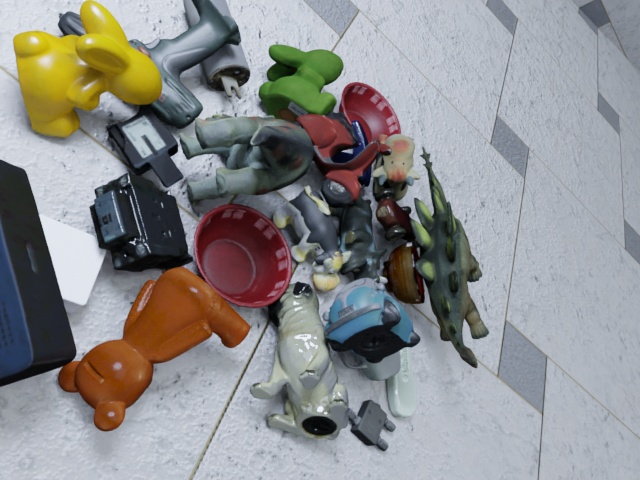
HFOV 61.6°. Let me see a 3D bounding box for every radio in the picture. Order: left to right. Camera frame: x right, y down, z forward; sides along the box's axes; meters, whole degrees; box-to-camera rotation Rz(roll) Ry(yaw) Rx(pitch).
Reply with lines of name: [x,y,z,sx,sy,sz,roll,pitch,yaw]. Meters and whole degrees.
radio: [-0.351,0.038,0.545,0.073,0.131,0.229,53,15,-77]

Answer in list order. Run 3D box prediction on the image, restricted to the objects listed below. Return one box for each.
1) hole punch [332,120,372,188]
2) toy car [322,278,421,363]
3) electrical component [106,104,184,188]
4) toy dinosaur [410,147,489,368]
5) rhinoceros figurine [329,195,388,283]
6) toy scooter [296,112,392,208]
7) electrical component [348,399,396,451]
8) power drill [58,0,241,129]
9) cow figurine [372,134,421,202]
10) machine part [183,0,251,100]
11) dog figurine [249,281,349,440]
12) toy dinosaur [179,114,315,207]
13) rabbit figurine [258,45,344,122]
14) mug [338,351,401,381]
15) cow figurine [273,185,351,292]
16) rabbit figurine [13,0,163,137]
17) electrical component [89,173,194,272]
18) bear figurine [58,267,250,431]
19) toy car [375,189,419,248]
hole punch: [0.061,-0.150,0.984,0.116,0.092,0.142,57,6,4]
toy car: [0.073,0.108,0.780,0.161,0.109,0.103,33,34,-47]
electrical component: [-0.240,-0.127,0.767,0.075,0.048,0.119,-39,94,-17]
toy dinosaur: [0.232,0.019,0.994,0.472,0.105,0.198,-91,159,-44]
rhinoceros figurine: [0.065,0.010,0.953,0.112,0.073,0.190,23,52,-42]
toy scooter: [0.037,-0.149,0.887,0.135,0.075,0.184,-30,68,-3]
electrical component: [0.079,0.285,0.846,0.094,0.021,0.063,44,47,-11]
power drill: [-0.238,-0.301,0.814,0.232,0.086,0.207,47,71,-16]
cow figurine: [0.138,-0.131,1.012,0.086,0.194,0.127,3,67,2]
machine part: [-0.180,-0.350,0.934,0.079,0.079,0.243,-6,71,-41]
dog figurine: [-0.013,0.173,0.790,0.191,0.121,0.172,-81,158,-53]
toy dinosaur: [-0.080,-0.119,0.745,0.192,0.405,0.131,-19,107,-24]
rabbit figurine: [-0.030,-0.290,1.002,0.159,0.121,0.170,30,64,3]
mug: [0.081,0.175,0.870,0.109,0.081,0.107,-20,87,-38]
cow figurine: [0.000,-0.002,0.881,0.068,0.098,0.167,-24,82,-48]
rabbit figurine: [-0.294,-0.225,0.700,0.173,0.162,0.122,2,58,-20]
electrical component: [-0.230,-0.019,0.690,0.115,0.058,0.134,68,14,11]
bear figurine: [-0.198,0.133,0.652,0.196,0.120,0.131,-54,151,-17]
toy car: [0.146,-0.032,1.015,0.202,0.053,0.089,24,48,-68]
